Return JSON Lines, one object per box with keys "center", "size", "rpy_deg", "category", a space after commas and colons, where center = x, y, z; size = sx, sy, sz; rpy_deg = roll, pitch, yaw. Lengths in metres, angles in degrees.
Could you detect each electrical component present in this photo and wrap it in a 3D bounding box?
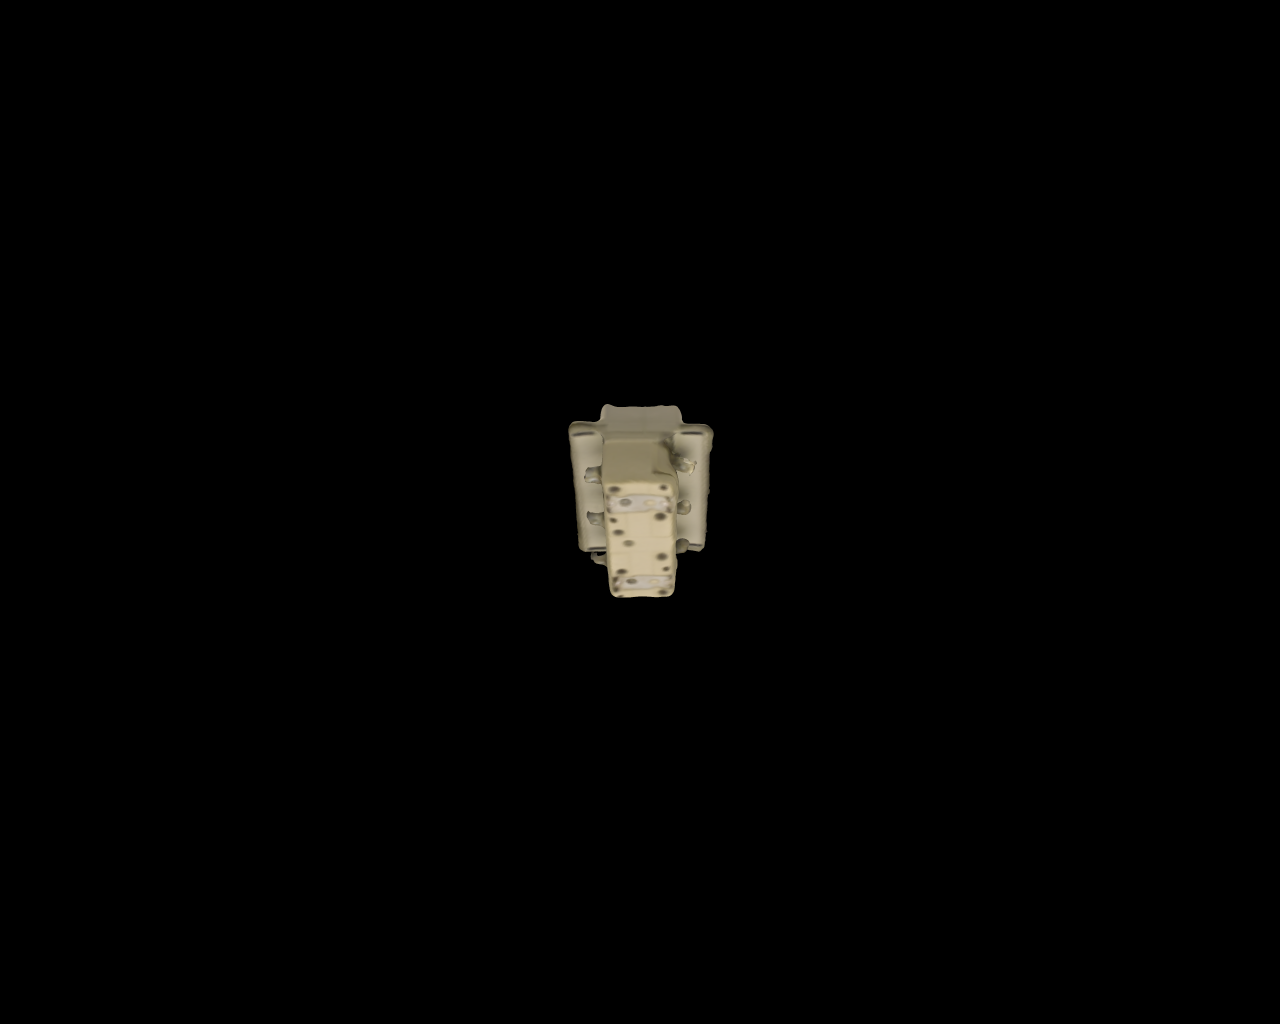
{"center": [0.001, -0.003, 0.650], "size": [0.079, 0.063, 0.121], "rpy_deg": [0, -37, 0], "category": "electrical component"}
